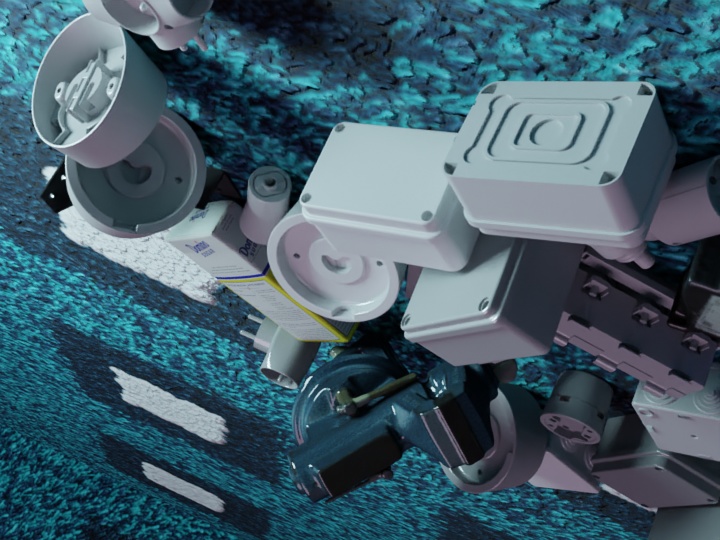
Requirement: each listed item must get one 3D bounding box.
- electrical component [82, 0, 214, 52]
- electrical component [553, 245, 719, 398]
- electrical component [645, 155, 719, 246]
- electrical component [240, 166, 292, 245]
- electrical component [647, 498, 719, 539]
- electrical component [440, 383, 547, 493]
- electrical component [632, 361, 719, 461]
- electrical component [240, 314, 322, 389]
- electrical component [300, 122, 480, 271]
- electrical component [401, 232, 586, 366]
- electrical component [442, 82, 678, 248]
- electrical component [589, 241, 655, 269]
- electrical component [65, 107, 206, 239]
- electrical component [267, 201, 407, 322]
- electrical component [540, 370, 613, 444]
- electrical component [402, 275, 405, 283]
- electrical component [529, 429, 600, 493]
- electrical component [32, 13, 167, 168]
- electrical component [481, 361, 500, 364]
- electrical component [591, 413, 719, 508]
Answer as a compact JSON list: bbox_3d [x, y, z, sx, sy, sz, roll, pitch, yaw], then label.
[{"bbox_3d":[-0.125,-0.166,0.681,0.077,0.044,0.079,8,151,35],"label":"electrical component"},{"bbox_3d":[0.191,0.037,0.762,0.121,0.063,0.078,28,157,-5],"label":"electrical component"},{"bbox_3d":[0.189,-0.037,0.633,0.043,0.043,0.081,34,156,-19],"label":"electrical component"},{"bbox_3d":[-0.075,-0.054,0.872,0.044,0.044,0.065,24,152,4],"label":"electrical component"},{"bbox_3d":[0.342,0.218,0.937,0.060,0.105,0.186,32,156,-14],"label":"electrical component"},{"bbox_3d":[0.130,0.158,1.030,0.060,0.108,0.108,7,172,-39],"label":"electrical component"},{"bbox_3d":[0.273,0.113,0.857,0.100,0.048,0.099,7,151,37],"label":"electrical component"},{"bbox_3d":[-0.082,0.070,1.094,0.079,0.077,0.044,23,157,7],"label":"electrical component"},{"bbox_3d":[0.025,-0.052,0.727,0.113,0.078,0.057,10,155,32],"label":"electrical component"},{"bbox_3d":[0.093,0.004,0.738,0.056,0.108,0.109,33,156,-22],"label":"electrical component"},{"bbox_3d":[0.115,-0.061,0.616,0.113,0.078,0.057,8,148,37],"label":"electrical component"},{"bbox_3d":[0.170,-0.021,0.699,0.061,0.035,0.035,36,155,-28],"label":"electrical component"},{"bbox_3d":[-0.182,-0.076,0.857,0.108,0.108,0.060,32,162,-14],"label":"electrical component"},{"bbox_3d":[-0.011,-0.019,0.842,0.108,0.060,0.108,13,134,14],"label":"electrical component"},{"bbox_3d":[0.194,0.121,0.956,0.055,0.047,0.055,22,156,10],"label":"electrical component"},{"bbox_3d":[0.000,0.000,0.910,0.065,0.044,0.044,37,155,-12],"label":"electrical component"},{"bbox_3d":[0.190,0.180,1.083,0.100,0.048,0.100,39,153,-29],"label":"electrical component"},{"bbox_3d":[-0.189,-0.126,0.772,0.099,0.099,0.064,6,156,38],"label":"electrical component"},{"bbox_3d":[0.112,0.032,0.835,0.061,0.061,0.096,34,155,-19],"label":"electrical component"},{"bbox_3d":[0.272,0.171,0.971,0.078,0.057,0.113,31,156,-13],"label":"electrical component"}]
